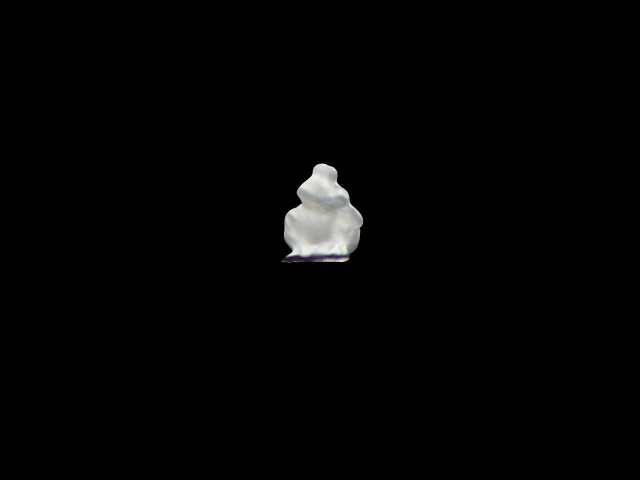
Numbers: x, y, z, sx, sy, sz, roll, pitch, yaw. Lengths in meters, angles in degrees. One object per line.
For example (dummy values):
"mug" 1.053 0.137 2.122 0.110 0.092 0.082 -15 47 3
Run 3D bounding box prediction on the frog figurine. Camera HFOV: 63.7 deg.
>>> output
"frog figurine" 0.003 -0.043 0.850 0.137 0.160 0.122 -3 -4 39
